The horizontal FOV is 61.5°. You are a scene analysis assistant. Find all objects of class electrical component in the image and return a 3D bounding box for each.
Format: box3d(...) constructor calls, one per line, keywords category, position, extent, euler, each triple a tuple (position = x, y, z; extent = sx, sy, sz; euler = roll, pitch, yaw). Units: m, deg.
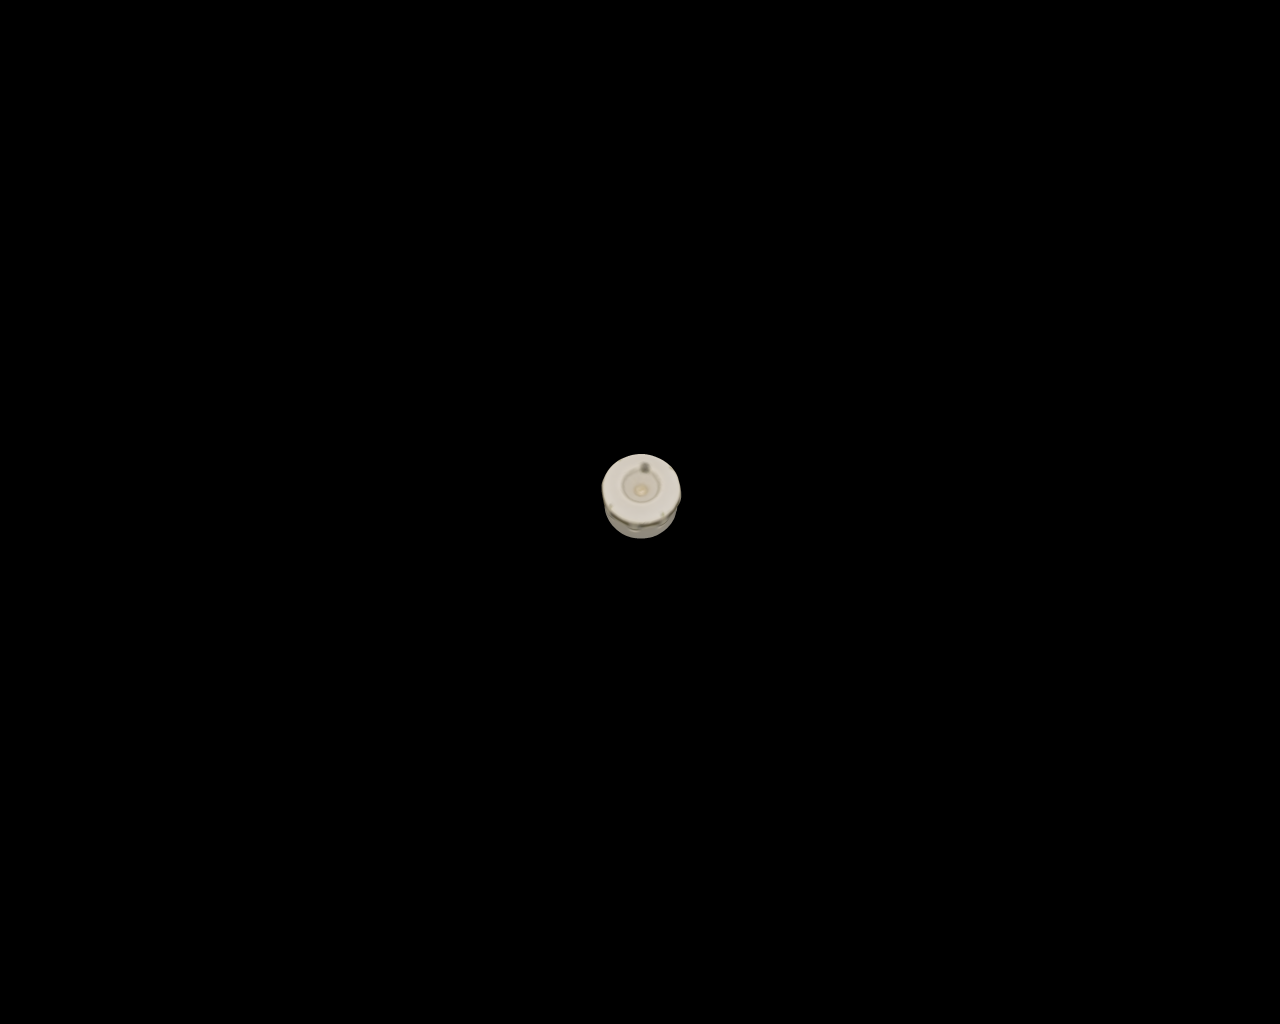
box3d(category="electrical component", position=(0.001, -0.003, 0.650), extent=(0.048, 0.048, 0.062), euler=(0, -25, 0))
